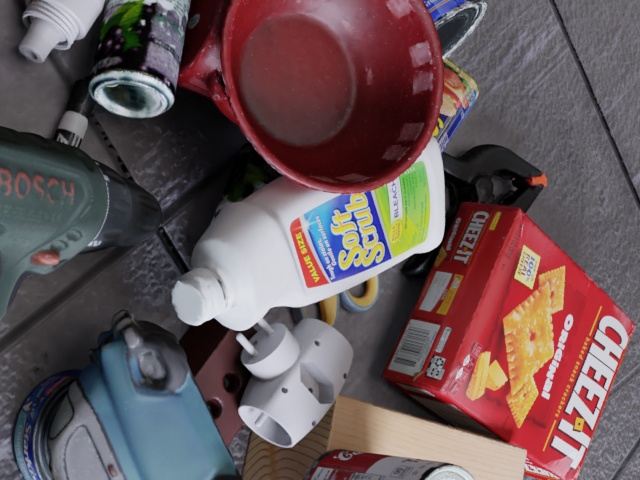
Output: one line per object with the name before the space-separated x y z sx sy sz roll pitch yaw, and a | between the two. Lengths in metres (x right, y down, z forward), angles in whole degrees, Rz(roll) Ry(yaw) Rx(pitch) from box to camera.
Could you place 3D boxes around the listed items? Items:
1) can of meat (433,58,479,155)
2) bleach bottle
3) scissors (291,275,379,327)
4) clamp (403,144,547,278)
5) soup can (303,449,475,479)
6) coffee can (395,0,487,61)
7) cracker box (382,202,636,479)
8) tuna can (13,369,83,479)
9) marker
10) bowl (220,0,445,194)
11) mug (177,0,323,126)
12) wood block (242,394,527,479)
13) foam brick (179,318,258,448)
can of meat | 0.065 -0.109 0.838 0.102 0.058 0.083 37 59 -4
bleach bottle | -0.005 0.001 0.714 0.250 0.068 0.102 -31 125 -48
scissors | 0.009 -0.026 0.828 0.096 0.016 0.202 5 84 -42
clamp | 0.123 -0.049 0.912 0.171 0.039 0.120 -23 107 -36
soup can | 0.044 0.169 0.669 0.068 0.102 0.068 5 83 -39
coffee can | 0.037 -0.188 0.770 0.102 0.103 0.140 -32 79 -37
cracker box | 0.168 0.091 0.896 0.213 0.072 0.164 38 72 -37
tuna can | -0.148 0.124 0.673 0.085 0.034 0.086 3 85 -40
marker | -0.166 -0.051 0.680 0.020 0.020 0.121 30 69 -35
bowl | -0.001 -0.107 0.680 0.161 0.055 0.162 2 86 -30
mug | -0.054 -0.122 0.728 0.081 0.093 0.117 21 47 -32
wood block | 0.051 0.178 0.802 0.205 0.090 0.091 22 73 -37
foam brick | -0.074 0.096 0.726 0.053 0.051 0.078 49 59 -26
